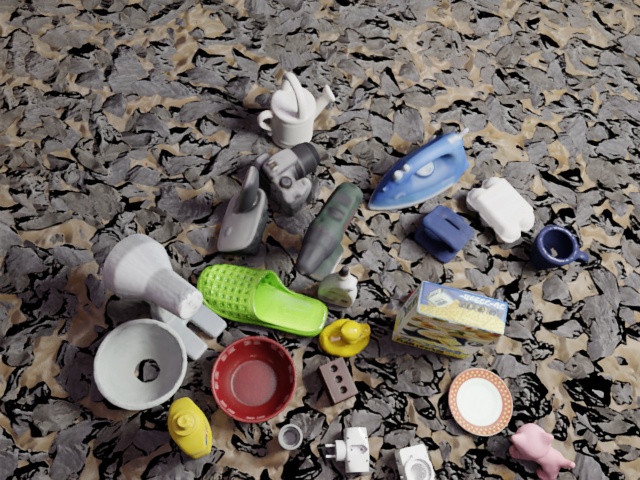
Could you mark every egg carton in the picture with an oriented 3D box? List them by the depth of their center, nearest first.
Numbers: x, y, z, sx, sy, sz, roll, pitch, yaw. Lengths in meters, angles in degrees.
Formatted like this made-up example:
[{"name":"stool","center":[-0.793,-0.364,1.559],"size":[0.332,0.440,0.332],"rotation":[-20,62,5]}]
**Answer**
[{"name":"egg carton","center":[0.405,-0.068,1.287],"size":[0.107,0.069,0.150],"rotation":[-35,75,-19]}]

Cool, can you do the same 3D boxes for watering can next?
[{"name":"watering can","center":[-0.053,-0.295,1.265],"size":[0.101,0.194,0.173],"rotation":[43,69,12]}]

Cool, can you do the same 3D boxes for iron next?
[{"name":"iron","center":[0.221,-0.158,1.266],"size":[0.259,0.141,0.118],"rotation":[-32,74,-18]}]

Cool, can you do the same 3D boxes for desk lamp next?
[{"name":"desk lamp","center":[-0.281,0.104,1.059],"size":[0.203,0.213,0.118],"rotation":[35,68,9]}]

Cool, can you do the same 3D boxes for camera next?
[{"name":"camera","center":[-0.057,-0.151,1.254],"size":[0.137,0.101,0.143],"rotation":[-36,75,-19]}]

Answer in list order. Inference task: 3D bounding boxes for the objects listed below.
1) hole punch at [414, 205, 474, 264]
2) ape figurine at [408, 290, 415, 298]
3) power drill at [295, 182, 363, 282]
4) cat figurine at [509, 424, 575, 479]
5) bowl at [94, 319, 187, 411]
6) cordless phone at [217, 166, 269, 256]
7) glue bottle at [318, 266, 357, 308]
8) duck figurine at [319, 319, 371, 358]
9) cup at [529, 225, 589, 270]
[{"name":"hole punch","center":[0.273,-0.023,1.242],"size":[0.108,0.091,0.101],"rotation":[40,69,11]},{"name":"ape figurine","center":[0.225,0.123,1.174],"size":[0.076,0.092,0.077],"rotation":[-39,76,-19]},{"name":"power drill","center":[0.010,0.004,1.137],"size":[0.075,0.208,0.230],"rotation":[26,67,5]},{"name":"cat figurine","center":[0.411,0.389,1.067],"size":[0.127,0.118,0.067],"rotation":[33,68,8]},{"name":"bowl","center":[-0.330,0.237,1.072],"size":[0.167,0.075,0.167],"rotation":[2,67,-5]},{"name":"cordless phone","center":[-0.157,-0.057,1.157],"size":[0.094,0.185,0.147],"rotation":[10,66,-2]},{"name":"glue bottle","center":[0.040,0.086,1.124],"size":[0.078,0.173,0.037],"rotation":[17,66,1]},{"name":"duck figurine","center":[0.052,0.187,1.130],"size":[0.104,0.086,0.077],"rotation":[-7,68,-9]},{"name":"cup","center":[0.509,0.031,1.243],"size":[0.117,0.095,0.092],"rotation":[22,66,4]}]
